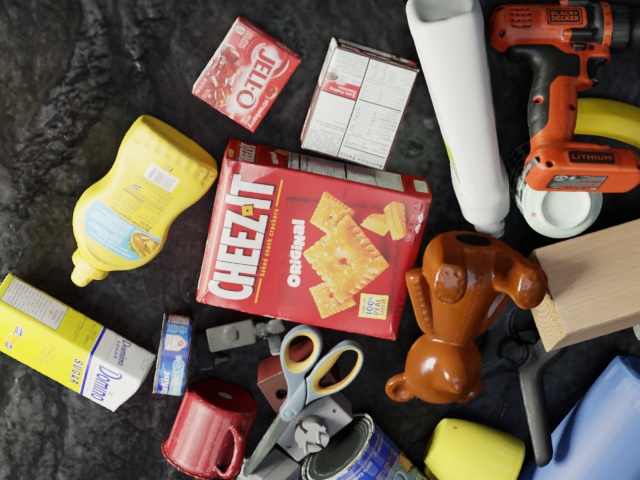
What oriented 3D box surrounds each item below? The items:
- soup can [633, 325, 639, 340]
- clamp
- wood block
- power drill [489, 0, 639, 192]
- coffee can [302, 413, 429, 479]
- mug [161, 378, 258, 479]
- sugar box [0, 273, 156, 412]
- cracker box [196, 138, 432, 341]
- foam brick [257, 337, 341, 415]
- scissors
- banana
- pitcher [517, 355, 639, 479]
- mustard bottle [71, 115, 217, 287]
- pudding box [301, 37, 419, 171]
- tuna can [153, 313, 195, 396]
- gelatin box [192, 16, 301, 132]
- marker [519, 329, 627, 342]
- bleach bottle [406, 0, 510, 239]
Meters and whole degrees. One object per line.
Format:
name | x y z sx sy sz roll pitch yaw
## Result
soup can | 0.391 0.074 1.138 0.102 0.068 0.068 -1 113 0
clamp | 0.218 0.128 1.146 0.165 0.036 0.210 34 103 18
wood block | 0.316 0.034 1.068 0.206 0.090 0.091 -16 73 -5
power drill | 0.255 -0.139 1.003 0.184 0.057 0.187 -1 70 -1
coffee can | 0.063 0.278 1.195 0.103 0.103 0.140 -38 108 13
mug | -0.112 0.210 1.159 0.093 0.117 0.081 11 108 -31
sugar box | -0.271 0.112 1.130 0.176 0.048 0.093 33 141 -11
cracker box | -0.007 0.001 1.096 0.213 0.072 0.164 11 111 -5
foam brick | -0.022 0.147 1.167 0.078 0.051 0.053 -28 111 9
scissors | -0.041 0.166 1.136 0.202 0.016 0.096 -41 108 14
banana | 0.307 -0.104 1.068 0.197 0.037 0.069 24 65 -7
pitcher | 0.314 0.253 1.187 0.145 0.149 0.243 33 105 5
mustard bottle | -0.194 -0.027 1.086 0.096 0.058 0.192 33 108 -20
pudding box | 0.039 -0.134 1.059 0.090 0.039 0.114 16 113 -8
tuna can | -0.155 0.122 1.135 0.033 0.086 0.086 8 112 -7
gelatin box | -0.072 -0.163 1.048 0.073 0.030 0.089 32 108 -14
marker | 0.280 0.100 1.172 0.121 0.020 0.020 -10 112 2
bleach bottle | 0.145 -0.115 1.048 0.068 0.102 0.251 -13 121 7
